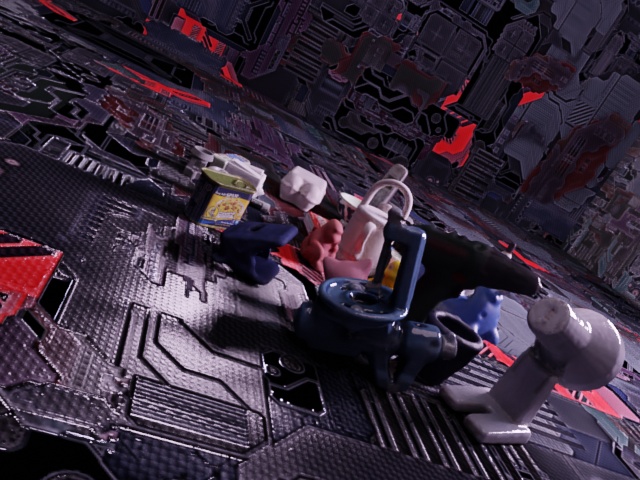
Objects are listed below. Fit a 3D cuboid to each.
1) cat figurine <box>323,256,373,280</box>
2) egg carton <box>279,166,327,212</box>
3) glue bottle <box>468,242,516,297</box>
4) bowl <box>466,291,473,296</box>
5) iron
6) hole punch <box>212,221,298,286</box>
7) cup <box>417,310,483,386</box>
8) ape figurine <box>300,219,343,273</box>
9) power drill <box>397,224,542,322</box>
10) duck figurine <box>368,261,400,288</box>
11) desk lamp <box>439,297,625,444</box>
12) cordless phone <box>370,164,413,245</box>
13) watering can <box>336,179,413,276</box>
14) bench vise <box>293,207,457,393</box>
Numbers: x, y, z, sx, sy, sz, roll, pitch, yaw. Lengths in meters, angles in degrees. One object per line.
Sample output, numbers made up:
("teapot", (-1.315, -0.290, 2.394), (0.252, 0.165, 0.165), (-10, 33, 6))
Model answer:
("cat figurine", (0.048, 0.083, 0.831), (0.127, 0.117, 0.067), (40, 20, 33))
("egg carton", (-0.040, -0.124, 1.381), (0.107, 0.069, 0.150), (29, 16, -3))
("glue bottle", (0.412, 0.080, 1.355), (0.037, 0.173, 0.078), (17, 20, -35))
("bowl", (0.284, 0.082, 1.307), (0.167, 0.074, 0.167), (27, 17, -8))
("iron", (0.254, 0.089, 1.119), (0.119, 0.141, 0.257), (14, 22, -42))
("hole punch", (-0.097, 0.003, 0.873), (0.101, 0.091, 0.109), (30, 16, 2))
("cup", (0.183, 0.163, 0.862), (0.091, 0.095, 0.118), (31, 16, 5))
("ape figurine", (0.010, 0.004, 1.048), (0.078, 0.092, 0.076), (12, 24, -45))
("power drill", (0.207, 0.086, 0.930), (0.229, 0.208, 0.076), (35, 17, 19))
("duck figurine", (0.136, 0.082, 1.041), (0.104, 0.086, 0.078), (35, 17, 19))
("desk lamp", (0.313, 0.182, 0.816), (0.204, 0.213, 0.117), (15, 21, -40))
("cordless phone", (0.186, -0.093, 1.463), (0.147, 0.185, 0.094), (40, 19, 31))
("watering can", (0.112, -0.036, 1.155), (0.101, 0.194, 0.172), (26, 17, -13))
("bench vise", (0.096, 0.075, 0.757), (0.208, 0.219, 0.121), (22, 18, -23))
